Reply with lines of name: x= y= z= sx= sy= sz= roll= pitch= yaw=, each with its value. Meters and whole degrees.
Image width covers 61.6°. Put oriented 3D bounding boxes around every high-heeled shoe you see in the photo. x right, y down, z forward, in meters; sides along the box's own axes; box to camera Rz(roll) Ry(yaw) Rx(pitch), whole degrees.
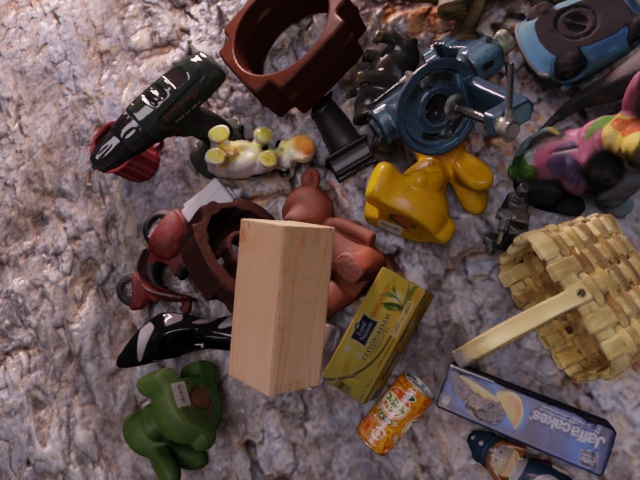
high-heeled shoe: x=-0.176 y=0.163 z=0.801 sx=0.249 sy=0.086 sz=0.145 roll=-31 pitch=47 yaw=-7

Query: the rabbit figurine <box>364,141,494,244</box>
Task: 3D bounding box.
rabbit figurine: x=0.155 y=-0.089 z=0.741 sx=0.163 sy=0.121 sz=0.173 roll=18 pitch=67 yaw=19

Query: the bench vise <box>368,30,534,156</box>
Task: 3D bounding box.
bench vise: x=0.183 y=-0.178 z=0.665 sx=0.224 sy=0.128 sz=0.241 roll=-24 pitch=32 yaw=-9

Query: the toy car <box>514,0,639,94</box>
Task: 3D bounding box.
toy car: x=0.343 y=-0.259 z=0.709 sx=0.162 sy=0.102 sz=0.109 roll=-22 pitch=70 yaw=9

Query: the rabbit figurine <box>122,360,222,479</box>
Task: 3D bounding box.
rabbit figurine: x=-0.226 y=0.281 z=0.818 sx=0.170 sy=0.121 sz=0.159 roll=-36 pitch=77 yaw=29

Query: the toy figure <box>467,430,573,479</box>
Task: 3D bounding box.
toy figure: x=0.253 y=0.288 z=0.663 sx=0.155 sy=0.057 sz=0.064 roll=32 pitch=52 yaw=23

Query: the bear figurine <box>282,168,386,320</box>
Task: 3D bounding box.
bear figurine: x=0.000 y=-0.003 z=0.769 sx=0.196 sy=0.132 sz=0.120 roll=49 pitch=124 yaw=14

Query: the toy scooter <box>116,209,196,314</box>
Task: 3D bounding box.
toy scooter: x=-0.242 y=0.047 z=0.871 sx=0.135 sy=0.075 sz=0.183 roll=28 pitch=93 yaw=21

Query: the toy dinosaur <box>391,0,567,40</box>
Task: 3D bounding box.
toy dinosaur: x=0.215 y=-0.389 z=0.784 sx=0.472 sy=0.105 sz=0.198 roll=-2 pitch=71 yaw=10

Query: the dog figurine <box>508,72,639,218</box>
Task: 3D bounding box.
dog figurine: x=0.323 y=-0.106 z=0.627 sx=0.192 sy=0.219 sz=0.108 roll=6 pitch=79 yaw=19

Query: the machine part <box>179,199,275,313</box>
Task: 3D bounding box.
machine part: x=-0.117 y=0.022 z=0.783 sx=0.056 sy=0.179 sz=0.179 roll=-41 pitch=67 yaw=36

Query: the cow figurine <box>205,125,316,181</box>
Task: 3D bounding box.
cow figurine: x=-0.094 y=-0.127 z=0.846 sx=0.167 sy=0.098 sz=0.068 roll=1 pitch=70 yaw=-9

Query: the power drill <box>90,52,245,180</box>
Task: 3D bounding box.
power drill: x=-0.219 y=-0.167 z=0.835 sx=0.232 sy=0.207 sz=0.086 roll=-47 pitch=63 yaw=3

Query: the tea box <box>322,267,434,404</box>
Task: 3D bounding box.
tea box: x=0.082 y=0.129 z=0.730 sx=0.068 sy=0.098 sz=0.169 roll=28 pitch=88 yaw=21

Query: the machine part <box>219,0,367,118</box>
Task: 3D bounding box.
machine part: x=-0.044 y=-0.310 z=0.845 sx=0.201 sy=0.087 sz=0.202 roll=-44 pitch=55 yaw=8

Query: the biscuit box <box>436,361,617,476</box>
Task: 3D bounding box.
biscuit box: x=0.252 y=0.217 z=0.671 sx=0.203 sy=0.062 sz=0.059 roll=18 pitch=87 yaw=22

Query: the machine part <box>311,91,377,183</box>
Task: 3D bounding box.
machine part: x=0.028 y=-0.162 z=0.836 sx=0.084 sy=0.039 sz=0.139 roll=-30 pitch=73 yaw=17

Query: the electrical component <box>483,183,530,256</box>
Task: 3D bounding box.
electrical component: x=0.244 y=-0.020 z=0.699 sx=0.045 sy=0.102 sz=0.078 roll=3 pitch=73 yaw=7

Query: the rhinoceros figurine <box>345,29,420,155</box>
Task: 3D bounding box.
rhinoceros figurine: x=0.099 y=-0.217 z=0.797 sx=0.112 sy=0.073 sz=0.190 roll=18 pitch=72 yaw=-11

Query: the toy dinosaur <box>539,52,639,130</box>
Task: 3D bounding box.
toy dinosaur: x=0.461 y=-0.226 z=0.615 sx=0.405 sy=0.192 sz=0.131 roll=-26 pitch=70 yaw=12
